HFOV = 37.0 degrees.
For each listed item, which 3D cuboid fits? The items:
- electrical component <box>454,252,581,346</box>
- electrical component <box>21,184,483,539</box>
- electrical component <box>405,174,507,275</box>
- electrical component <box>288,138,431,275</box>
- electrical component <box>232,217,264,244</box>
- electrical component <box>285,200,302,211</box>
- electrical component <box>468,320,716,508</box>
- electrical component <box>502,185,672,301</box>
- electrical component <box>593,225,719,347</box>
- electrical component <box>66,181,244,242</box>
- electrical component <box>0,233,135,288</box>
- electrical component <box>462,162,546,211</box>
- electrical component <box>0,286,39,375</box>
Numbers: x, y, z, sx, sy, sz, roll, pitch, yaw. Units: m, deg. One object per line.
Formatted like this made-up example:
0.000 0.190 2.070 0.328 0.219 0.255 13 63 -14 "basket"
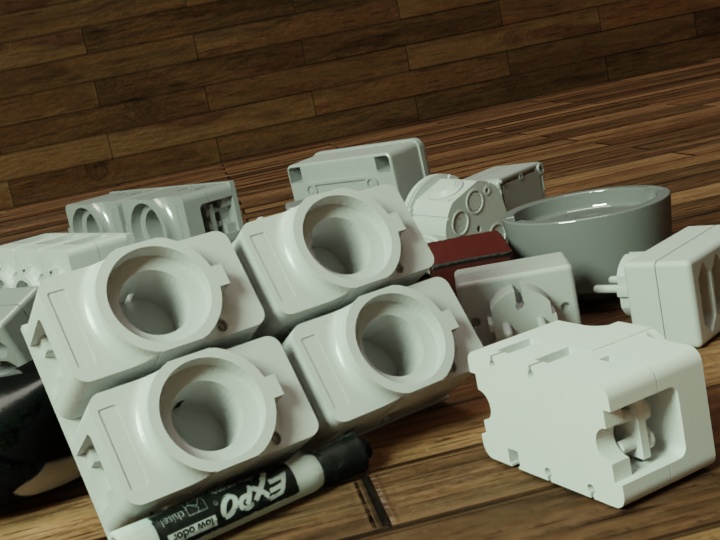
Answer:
0.090 0.025 0.601 0.066 0.047 0.076 -10 12 5 "electrical component"
-0.044 0.034 0.498 0.186 0.105 0.060 -18 -18 -31 "electrical component"
0.074 -0.034 0.834 0.080 0.080 0.051 -20 19 -39 "electrical component"
0.006 -0.046 0.889 0.109 0.108 0.056 -3 16 37 "electrical component"
-0.064 0.022 0.587 0.066 0.047 0.076 -41 19 31 "electrical component"
-0.027 -0.017 0.836 0.047 0.083 0.075 -12 11 -4 "electrical component"
0.095 0.054 0.439 0.056 0.050 0.089 -17 12 -26 "electrical component"
0.151 -0.014 0.700 0.108 0.060 0.108 -11 11 2 "electrical component"
0.170 0.008 0.605 0.076 0.047 0.083 -2 15 42 "electrical component"
-0.174 -0.013 0.910 0.060 0.105 0.186 -21 14 -41 "electrical component"
-0.228 0.021 0.834 0.062 0.089 0.150 -20 14 -37 "electrical component"
0.115 -0.052 0.927 0.061 0.061 0.096 -3 14 37 "electrical component"
-0.188 0.043 0.648 0.047 0.083 0.075 -4 35 33 "electrical component"
